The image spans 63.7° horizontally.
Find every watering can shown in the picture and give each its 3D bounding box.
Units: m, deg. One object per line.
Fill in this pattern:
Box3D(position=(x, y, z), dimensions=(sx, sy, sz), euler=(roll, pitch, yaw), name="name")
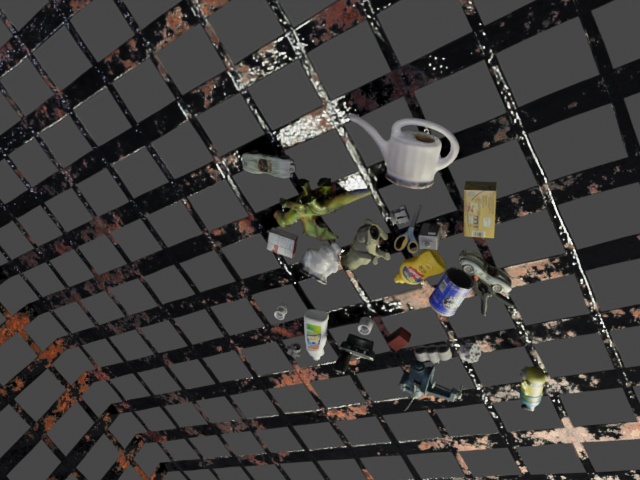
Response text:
Box3D(position=(0.247, -0.278, 1.594), dimensions=(0.348, 0.106, 0.219), euler=(13, 124, 13), name="watering can")

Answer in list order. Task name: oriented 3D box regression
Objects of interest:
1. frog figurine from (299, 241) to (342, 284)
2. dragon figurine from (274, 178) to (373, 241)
Box3D(position=(0.011, 0.069, 1.923), dimensions=(0.138, 0.122, 0.159), euler=(32, 90, 12), name="frog figurine")
Box3D(position=(0.006, -0.092, 1.832), dimensions=(0.410, 0.125, 0.237), euler=(4, 138, 23), name="dragon figurine")
